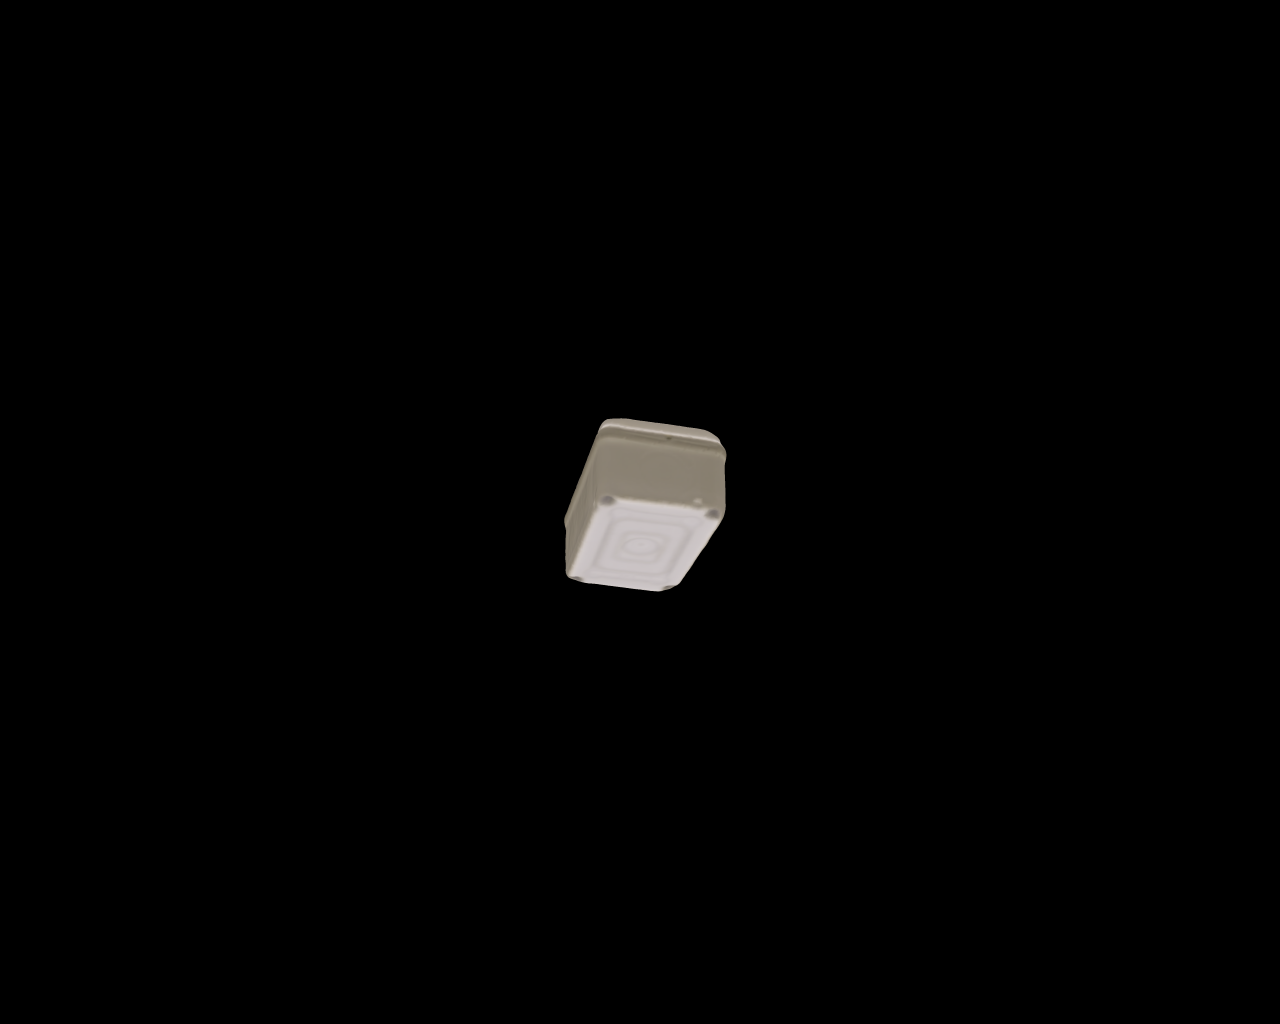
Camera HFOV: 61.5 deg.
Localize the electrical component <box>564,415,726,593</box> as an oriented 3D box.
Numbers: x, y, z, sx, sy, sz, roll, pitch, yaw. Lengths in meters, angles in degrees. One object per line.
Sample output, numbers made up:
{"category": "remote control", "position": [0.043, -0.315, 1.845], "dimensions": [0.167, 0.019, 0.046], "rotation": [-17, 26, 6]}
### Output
{"category": "electrical component", "position": [0.001, -0.003, 0.650], "dimensions": [0.078, 0.057, 0.113], "rotation": [8, -31, -13]}
